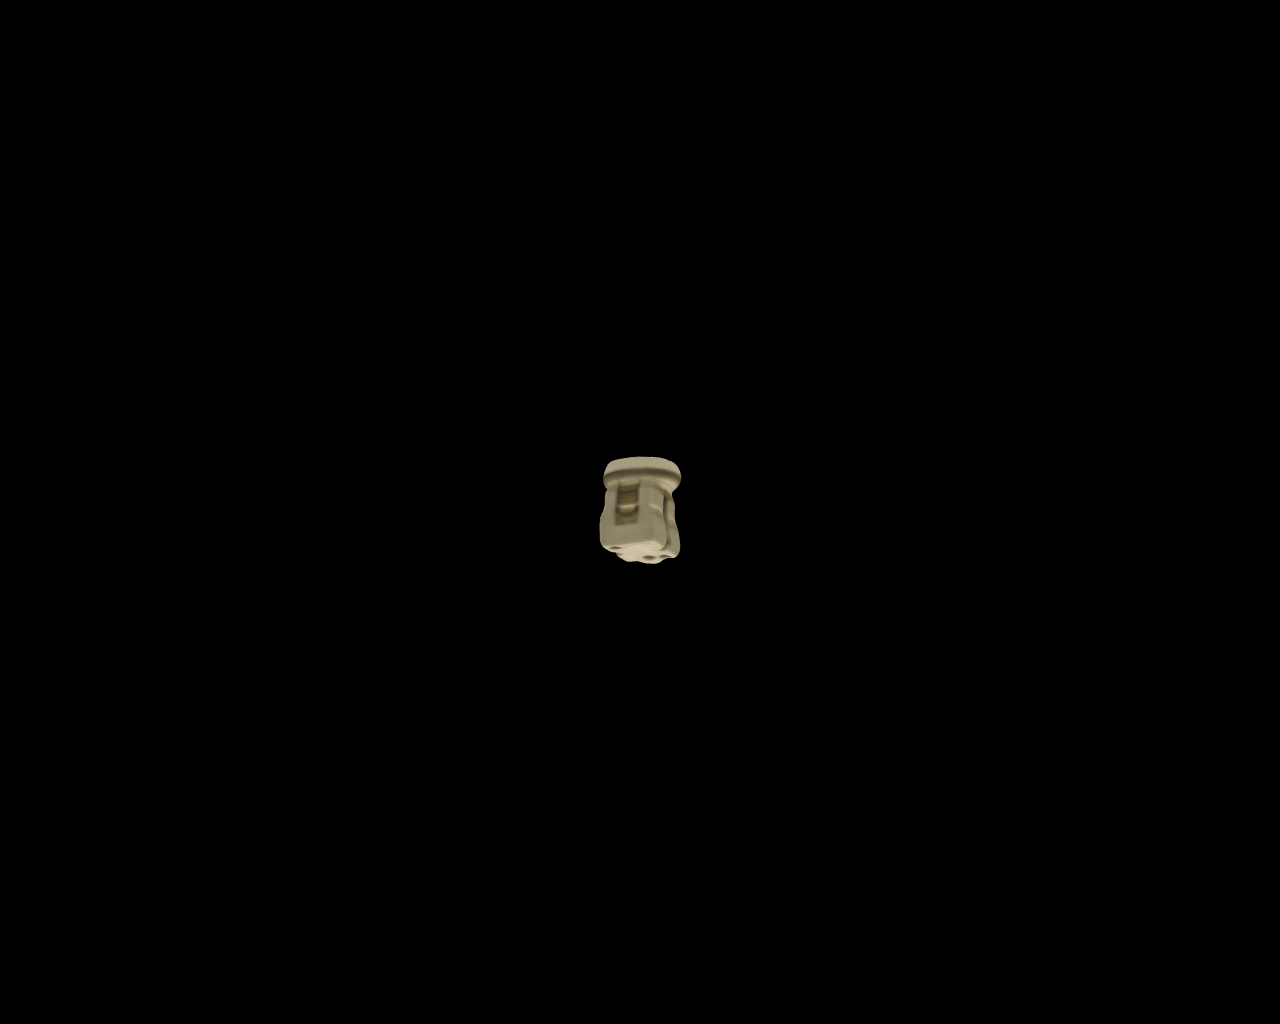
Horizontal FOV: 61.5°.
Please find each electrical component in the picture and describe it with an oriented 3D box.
[{"bbox_3d":[0.001,-0.003,0.650,0.048,0.055,0.066,-6,-17,19],"label":"electrical component"}]
